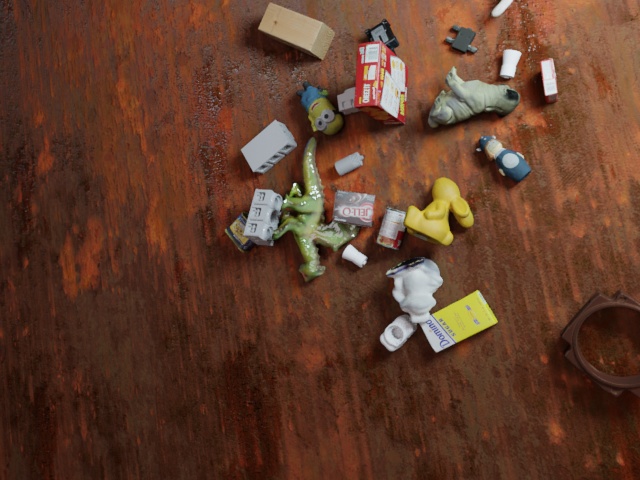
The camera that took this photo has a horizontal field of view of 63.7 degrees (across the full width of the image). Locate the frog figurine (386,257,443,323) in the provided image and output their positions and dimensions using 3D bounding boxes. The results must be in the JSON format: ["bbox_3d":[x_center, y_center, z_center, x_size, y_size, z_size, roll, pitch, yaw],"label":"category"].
[{"bbox_3d":[0.259,0.130,1.351,0.137,0.123,0.159,-24,92,9],"label":"frog figurine"}]

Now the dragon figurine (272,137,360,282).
[{"bbox_3d":[0.005,-0.076,1.506,0.243,0.122,0.409,21,94,8],"label":"dragon figurine"}]

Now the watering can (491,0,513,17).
[{"bbox_3d":[0.549,-0.718,1.261,0.345,0.104,0.227,-26,75,22],"label":"watering can"}]
